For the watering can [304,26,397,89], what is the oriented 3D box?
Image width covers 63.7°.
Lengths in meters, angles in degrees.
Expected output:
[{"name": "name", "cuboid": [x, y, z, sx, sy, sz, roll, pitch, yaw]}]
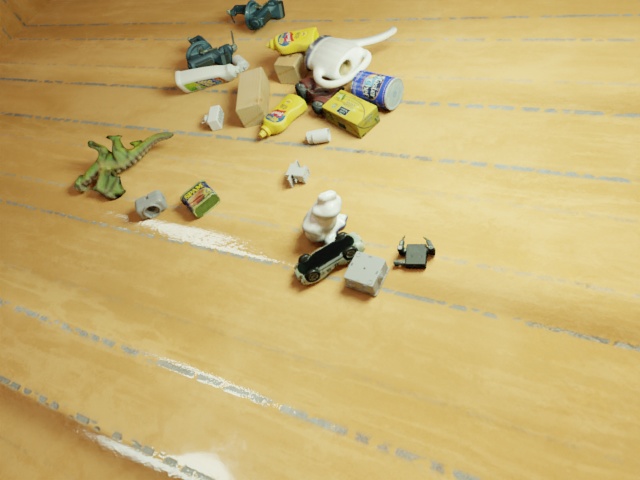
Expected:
[{"name": "watering can", "cuboid": [0.090, -0.645, 1.773, 0.227, 0.102, 0.352, 32, 68, 30]}]

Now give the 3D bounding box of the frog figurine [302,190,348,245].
[{"name": "frog figurine", "cuboid": [0.004, -0.070, 1.396, 0.139, 0.156, 0.124, -45, 52, -14]}]

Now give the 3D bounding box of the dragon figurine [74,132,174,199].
[{"name": "dragon figurine", "cuboid": [-0.718, -0.257, 1.853, 0.409, 0.120, 0.247, -8, 70, 16]}]
